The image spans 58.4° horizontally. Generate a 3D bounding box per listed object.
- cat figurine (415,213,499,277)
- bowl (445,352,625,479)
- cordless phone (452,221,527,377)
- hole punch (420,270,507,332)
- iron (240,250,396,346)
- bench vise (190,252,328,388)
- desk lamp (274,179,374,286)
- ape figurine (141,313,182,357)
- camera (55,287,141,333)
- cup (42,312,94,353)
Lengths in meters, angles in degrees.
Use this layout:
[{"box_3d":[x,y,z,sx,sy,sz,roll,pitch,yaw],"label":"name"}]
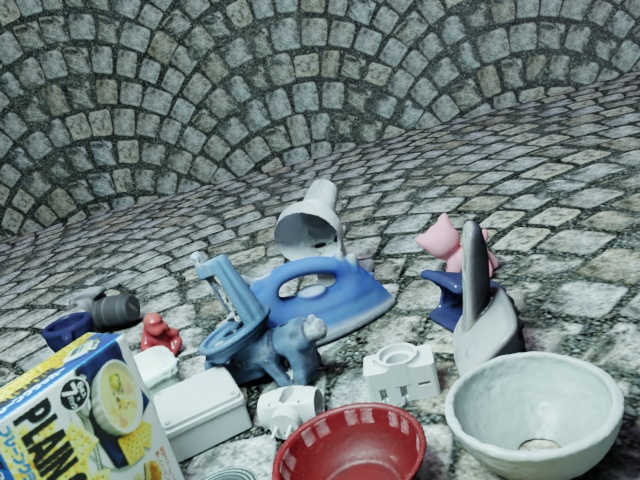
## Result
[{"box_3d":[0.240,0.010,1.015,0.127,0.118,0.067,-6,20,29],"label":"cat figurine"},{"box_3d":[0.212,0.185,0.568,0.167,0.075,0.167,-14,17,5],"label":"bowl"},{"box_3d":[0.202,0.078,0.723,0.094,0.185,0.147,-13,18,8],"label":"cordless phone"},{"box_3d":[0.218,0.078,0.869,0.101,0.091,0.108,-22,18,-18],"label":"hole punch"},{"box_3d":[-0.006,0.086,0.954,0.258,0.141,0.118,-19,18,-11],"label":"iron"},{"box_3d":[-0.094,0.108,0.832,0.207,0.220,0.121,-13,18,8],"label":"bench vise"},{"box_3d":[0.010,0.004,1.074,0.117,0.214,0.203,-9,18,20],"label":"desk lamp"},{"box_3d":[-0.287,0.173,1.015,0.078,0.092,0.075,-27,21,-32],"label":"ape figurine"},{"box_3d":[-0.466,0.154,1.215,0.136,0.101,0.143,-11,18,15],"label":"camera"},{"box_3d":[-0.461,0.199,1.080,0.092,0.095,0.117,-22,18,-19],"label":"cup"}]
